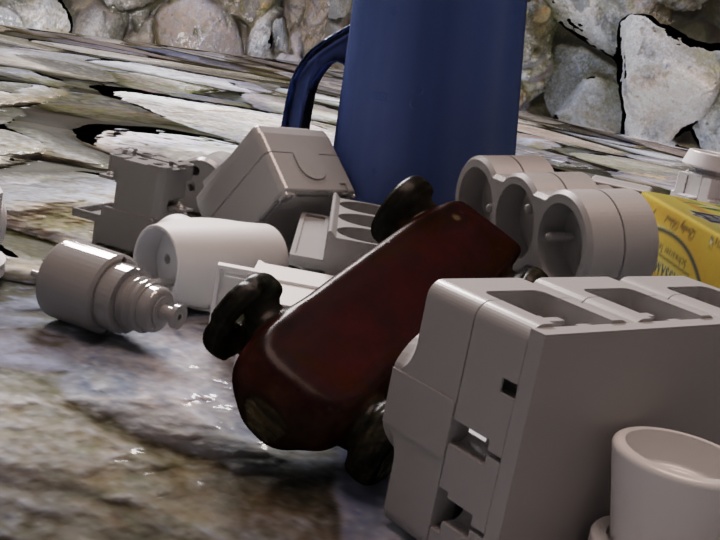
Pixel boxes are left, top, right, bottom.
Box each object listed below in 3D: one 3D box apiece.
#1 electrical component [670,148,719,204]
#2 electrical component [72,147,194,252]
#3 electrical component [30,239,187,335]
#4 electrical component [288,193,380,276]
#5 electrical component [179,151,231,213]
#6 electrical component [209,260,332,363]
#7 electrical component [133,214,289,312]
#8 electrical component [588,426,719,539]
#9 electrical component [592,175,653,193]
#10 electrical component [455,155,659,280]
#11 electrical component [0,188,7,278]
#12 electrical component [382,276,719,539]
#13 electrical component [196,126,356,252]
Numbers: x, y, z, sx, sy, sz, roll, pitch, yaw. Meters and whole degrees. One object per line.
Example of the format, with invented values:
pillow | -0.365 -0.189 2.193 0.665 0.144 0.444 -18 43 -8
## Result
electrical component | 0.287 -0.070 0.891 0.066 0.055 0.048 -2 18 -43
electrical component | -0.135 -0.042 0.680 0.081 0.063 0.042 16 15 19
electrical component | -0.118 0.012 0.516 0.078 0.040 0.040 17 14 23
electrical component | 0.000 0.000 0.609 0.079 0.063 0.121 10 13 -2
electrical component | -0.118 -0.069 0.851 0.045 0.045 0.055 13 14 10
electrical component | -0.034 0.027 0.518 0.081 0.042 0.063 10 17 -1
electrical component | -0.095 -0.009 0.612 0.077 0.044 0.079 -3 19 -45
electrical component | 0.098 0.084 0.347 0.045 0.055 0.045 10 13 -2
electrical component | 0.187 -0.024 0.812 0.047 0.083 0.076 14 14 15
electrical component | 0.113 -0.026 0.564 0.074 0.052 0.138 -3 17 -22
electrical component | -0.223 -0.022 0.555 0.080 0.051 0.080 10 13 -2
electrical component | 0.086 0.052 0.399 0.150 0.089 0.062 0 17 -39
electrical component | -0.061 -0.047 0.701 0.062 0.096 0.061 -2 59 -44
